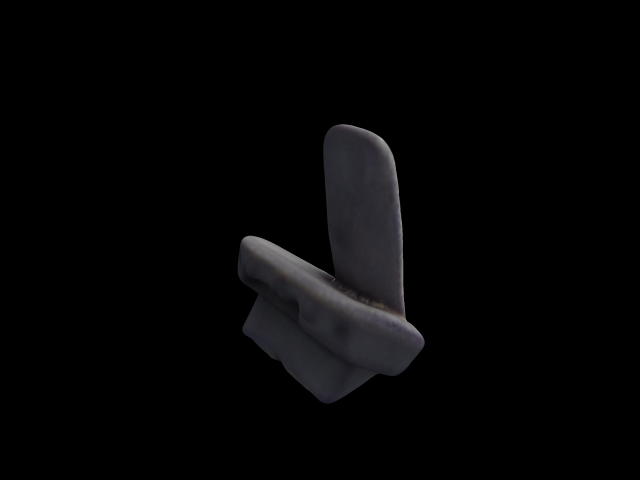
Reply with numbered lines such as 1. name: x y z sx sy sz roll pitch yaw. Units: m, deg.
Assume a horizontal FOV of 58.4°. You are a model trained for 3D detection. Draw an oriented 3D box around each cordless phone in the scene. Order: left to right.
1. cordless phone: 0.004 0.001 0.400 0.094 0.185 0.147 -25 37 -38
